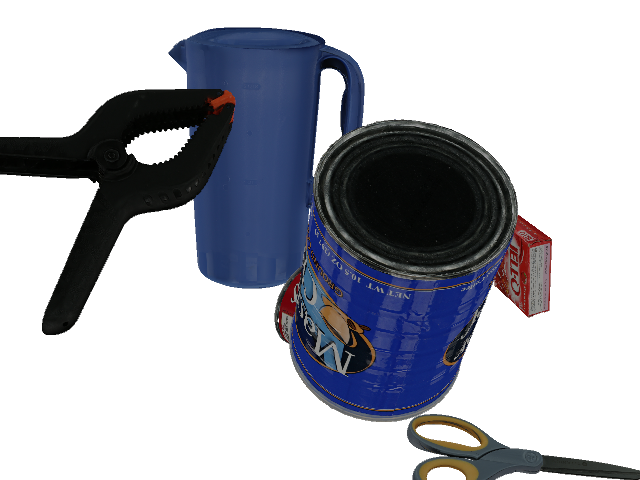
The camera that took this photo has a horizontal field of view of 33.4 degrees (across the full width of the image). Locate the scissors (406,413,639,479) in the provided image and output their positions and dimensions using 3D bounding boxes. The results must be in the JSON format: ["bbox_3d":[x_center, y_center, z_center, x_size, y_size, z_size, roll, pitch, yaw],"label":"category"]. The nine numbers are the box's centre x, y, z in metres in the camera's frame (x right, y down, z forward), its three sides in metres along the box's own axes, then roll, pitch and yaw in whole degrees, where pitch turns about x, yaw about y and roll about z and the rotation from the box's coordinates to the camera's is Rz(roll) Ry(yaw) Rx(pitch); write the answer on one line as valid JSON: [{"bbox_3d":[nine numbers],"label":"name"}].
[{"bbox_3d":[0.165,0.198,0.899,0.202,0.016,0.096,16,41,15],"label":"scissors"}]

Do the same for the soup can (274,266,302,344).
[{"bbox_3d":[0.025,0.064,0.788,0.102,0.068,0.068,23,15,38],"label":"soup can"}]

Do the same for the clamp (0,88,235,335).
[{"bbox_3d":[-0.140,-0.038,0.721,0.209,0.165,0.036,-25,-21,-22],"label":"clamp"}]

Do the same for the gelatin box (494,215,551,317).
[{"bbox_3d":[0.211,0.024,1.124,0.030,0.089,0.073,-14,30,-16],"label":"gelatin box"}]

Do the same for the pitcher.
[{"bbox_3d":[-0.055,-0.081,1.031,0.144,0.243,0.149,-12,23,-33],"label":"pitcher"}]

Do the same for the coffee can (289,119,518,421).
[{"bbox_3d":[0.040,0.020,0.577,0.102,0.103,0.140,0,-38,-8],"label":"coffee can"}]
